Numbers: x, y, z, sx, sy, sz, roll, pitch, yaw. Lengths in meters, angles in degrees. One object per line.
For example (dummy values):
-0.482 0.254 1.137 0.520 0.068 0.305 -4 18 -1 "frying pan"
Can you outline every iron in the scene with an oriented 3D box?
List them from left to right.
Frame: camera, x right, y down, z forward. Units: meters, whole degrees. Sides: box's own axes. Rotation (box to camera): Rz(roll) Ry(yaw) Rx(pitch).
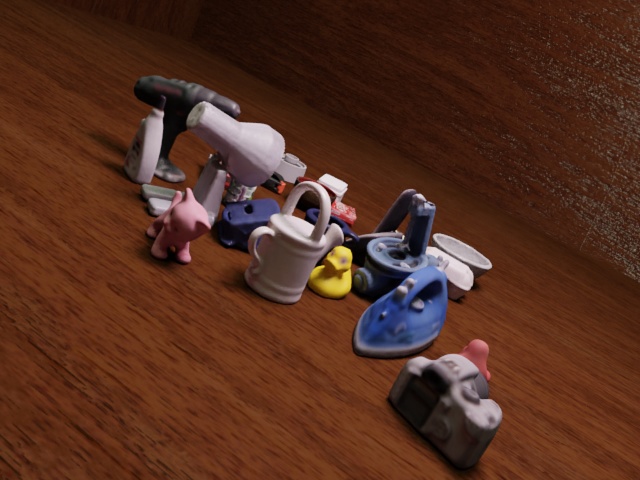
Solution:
0.149 0.105 0.963 0.118 0.141 0.259 34 20 22 "iron"

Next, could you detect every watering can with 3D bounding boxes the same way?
-0.037 -0.004 0.931 0.100 0.194 0.173 33 19 20 "watering can"

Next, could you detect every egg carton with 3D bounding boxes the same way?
0.286 0.075 1.343 0.150 0.069 0.107 31 19 15 "egg carton"

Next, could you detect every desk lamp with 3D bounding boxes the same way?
-0.192 -0.136 1.053 0.204 0.213 0.117 11 23 -37 "desk lamp"

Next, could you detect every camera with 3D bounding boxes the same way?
0.193 0.216 0.786 0.137 0.101 0.142 5 28 -48 "camera"

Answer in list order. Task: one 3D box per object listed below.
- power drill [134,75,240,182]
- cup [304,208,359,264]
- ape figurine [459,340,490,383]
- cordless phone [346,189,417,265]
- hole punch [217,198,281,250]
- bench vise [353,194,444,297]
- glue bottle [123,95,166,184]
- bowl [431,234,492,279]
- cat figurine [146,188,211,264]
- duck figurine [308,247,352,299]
-0.294 -0.232 1.188 0.229 0.208 0.076 29 18 9 "power drill"
0.010 0.004 1.130 0.117 0.095 0.092 27 18 3 "cup"
0.238 0.199 0.906 0.077 0.092 0.076 31 19 15 "ape figurine"
0.139 -0.036 1.266 0.094 0.185 0.148 34 20 24 "cordless phone"
-0.131 -0.037 1.059 0.101 0.091 0.108 18 20 -22 "hole punch"
0.176 0.013 1.128 0.121 0.219 0.208 36 21 28 "bench vise"
-0.330 -0.198 1.104 0.037 0.173 0.078 6 27 -46 "glue bottle"
0.350 0.056 1.473 0.167 0.074 0.167 23 18 -8 "bowl"
-0.215 -0.030 0.888 0.067 0.117 0.127 14 22 -32 "cat figurine"
0.031 0.052 1.041 0.077 0.086 0.105 34 20 23 "duck figurine"
